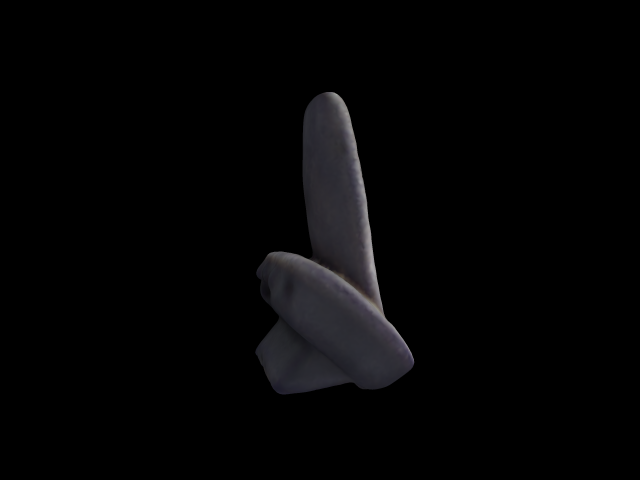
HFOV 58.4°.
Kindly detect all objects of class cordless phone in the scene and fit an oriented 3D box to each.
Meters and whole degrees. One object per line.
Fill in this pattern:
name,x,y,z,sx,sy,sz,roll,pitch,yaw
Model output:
cordless phone,0.004,0.001,0.400,0.094,0.185,0.147,0,0,-17
